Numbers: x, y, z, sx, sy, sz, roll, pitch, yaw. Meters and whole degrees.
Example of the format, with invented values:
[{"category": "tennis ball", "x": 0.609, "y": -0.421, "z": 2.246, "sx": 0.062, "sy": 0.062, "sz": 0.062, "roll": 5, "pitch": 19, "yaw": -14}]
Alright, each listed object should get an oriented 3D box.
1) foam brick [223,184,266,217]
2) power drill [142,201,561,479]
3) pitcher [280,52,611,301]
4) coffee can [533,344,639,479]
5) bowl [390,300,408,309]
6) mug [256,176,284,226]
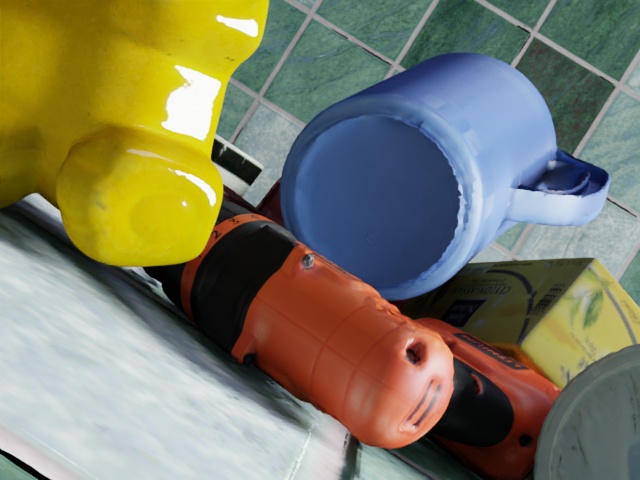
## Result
[{"category": "foam brick", "x": -0.080, "y": -0.016, "z": 0.577, "sx": 0.078, "sy": 0.051, "sz": 0.053, "roll": 31, "pitch": 3, "yaw": -38}, {"category": "power drill", "x": 0.014, "y": 0.044, "z": 0.469, "sx": 0.185, "sy": 0.057, "sz": 0.187, "roll": 34, "pitch": 3, "yaw": 42}, {"category": "pitcher", "x": 0.074, "y": -0.040, "z": 0.641, "sx": 0.145, "sy": 0.149, "sz": 0.242, "roll": 59, "pitch": 21, "yaw": -1}, {"category": "coffee can", "x": 0.170, "y": 0.113, "z": 0.464, "sx": 0.103, "sy": 0.103, "sz": 0.140, "roll": 33, "pitch": 1, "yaw": 43}, {"category": "bowl", "x": 0.051, "y": 0.039, "z": 0.872, "sx": 0.162, "sy": 0.055, "sz": 0.162, "roll": 58, "pitch": 6, "yaw": -11}, {"category": "mug", "x": -0.005, "y": 0.001, "z": 0.738, "sx": 0.081, "sy": 0.093, "sz": 0.117, "roll": 37, "pitch": 29, "yaw": 2}]
